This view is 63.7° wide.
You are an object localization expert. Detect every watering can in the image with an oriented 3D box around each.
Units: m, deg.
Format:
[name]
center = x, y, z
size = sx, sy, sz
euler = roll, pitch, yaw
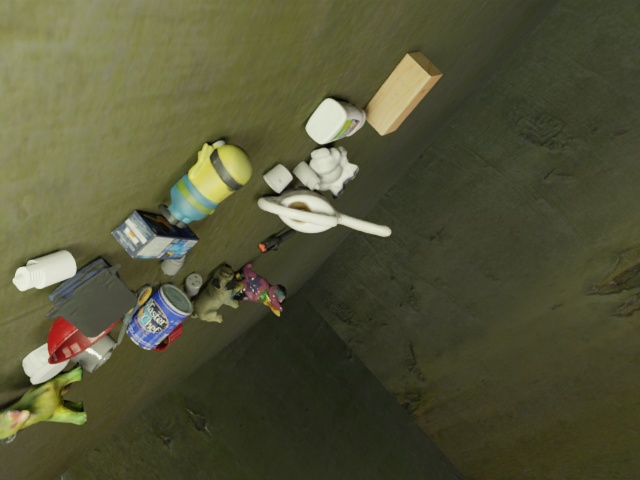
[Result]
[watering can]
center = 0.004, -0.069, 1.380
size = 0.227, 0.347, 0.103
euler = -115, -142, -75

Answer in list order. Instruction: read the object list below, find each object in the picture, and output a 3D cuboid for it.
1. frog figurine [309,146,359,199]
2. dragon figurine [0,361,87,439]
[frog figurine]
center = 0.015, -0.206, 1.419
size = 0.136, 0.125, 0.157
euler = -37, 138, 20
[dragon figurine]
center = -0.635, 0.354, 1.099
size = 0.244, 0.123, 0.406
euler = -10, 175, -33
